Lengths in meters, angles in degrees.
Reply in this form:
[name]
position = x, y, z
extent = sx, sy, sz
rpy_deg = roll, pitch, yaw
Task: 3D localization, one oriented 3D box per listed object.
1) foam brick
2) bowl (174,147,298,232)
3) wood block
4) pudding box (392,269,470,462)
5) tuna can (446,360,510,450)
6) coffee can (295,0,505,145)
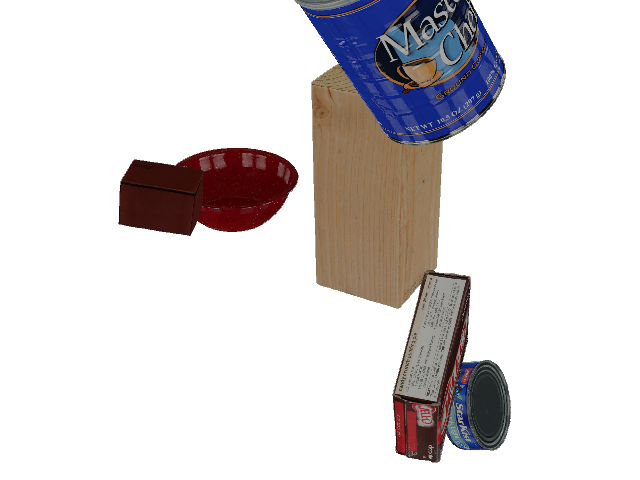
[foam brick]
position = -0.162, -0.044, 1.092
extent = 0.078, 0.051, 0.053
rpy_deg = 9, 31, 3
[bowl]
position = -0.108, -0.056, 1.324
extent = 0.162, 0.055, 0.162
rpy_deg = 0, 31, 0
[wood block]
position = 0.053, -0.055, 0.969
extent = 0.091, 0.206, 0.090
rpy_deg = 16, 35, 26
[pudding box]
position = 0.083, 0.092, 0.786
extent = 0.039, 0.113, 0.090
rpy_deg = 9, -36, 11
[tuna can]
position = 0.149, 0.159, 1.029
extent = 0.034, 0.086, 0.085
rpy_deg = -8, -5, 35
[coffee can]
position = 0.055, -0.150, 0.743
extent = 0.103, 0.102, 0.140
rpy_deg = 0, -37, 37
